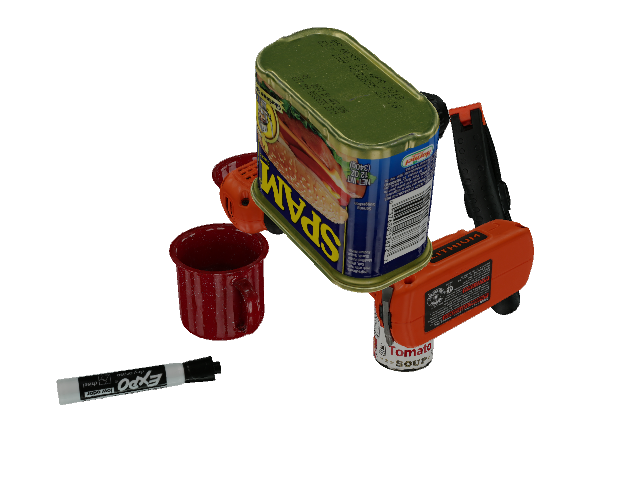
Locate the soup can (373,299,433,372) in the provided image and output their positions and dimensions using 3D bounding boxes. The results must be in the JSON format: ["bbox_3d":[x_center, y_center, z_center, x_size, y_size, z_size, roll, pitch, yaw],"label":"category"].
[{"bbox_3d":[0.092,0.084,1.168,0.068,0.102,0.068,0,26,0],"label":"soup can"}]

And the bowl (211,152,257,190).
[{"bbox_3d":[-0.053,-0.055,1.298,0.162,0.055,0.162,4,26,-2],"label":"bowl"}]

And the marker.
[{"bbox_3d":[-0.134,0.104,0.796,0.121,0.020,0.020,-8,2,-13],"label":"marker"}]

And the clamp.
[{"bbox_3d":[0.139,-0.025,0.882,0.039,0.171,0.120,-17,20,12],"label":"clamp"}]

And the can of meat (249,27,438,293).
[{"bbox_3d":[0.010,-0.040,0.504,0.057,0.084,0.102,-24,49,-25],"label":"can of meat"}]

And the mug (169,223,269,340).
[{"bbox_3d":[-0.088,0.046,1.005,0.093,0.081,0.117,-18,35,-28],"label":"mug"}]

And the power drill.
[{"bbox_3d":[0.051,-0.023,0.706,0.184,0.057,0.188,-28,44,-20],"label":"power drill"}]
